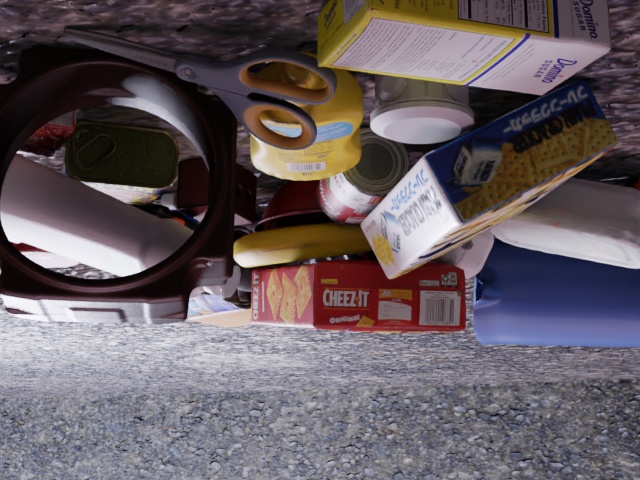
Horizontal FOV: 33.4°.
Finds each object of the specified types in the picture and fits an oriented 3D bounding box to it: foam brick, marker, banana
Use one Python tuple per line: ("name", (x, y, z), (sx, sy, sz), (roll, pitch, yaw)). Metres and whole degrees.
("foam brick", (-0.104, -0.048, 1.084), (0.051, 0.053, 0.078), (-6, 165, 24))
("marker", (-0.214, -0.039, 1.196), (0.121, 0.020, 0.020), (-5, 165, 21))
("banana", (-0.020, 0.003, 1.097), (0.198, 0.037, 0.069), (-8, 180, 33))

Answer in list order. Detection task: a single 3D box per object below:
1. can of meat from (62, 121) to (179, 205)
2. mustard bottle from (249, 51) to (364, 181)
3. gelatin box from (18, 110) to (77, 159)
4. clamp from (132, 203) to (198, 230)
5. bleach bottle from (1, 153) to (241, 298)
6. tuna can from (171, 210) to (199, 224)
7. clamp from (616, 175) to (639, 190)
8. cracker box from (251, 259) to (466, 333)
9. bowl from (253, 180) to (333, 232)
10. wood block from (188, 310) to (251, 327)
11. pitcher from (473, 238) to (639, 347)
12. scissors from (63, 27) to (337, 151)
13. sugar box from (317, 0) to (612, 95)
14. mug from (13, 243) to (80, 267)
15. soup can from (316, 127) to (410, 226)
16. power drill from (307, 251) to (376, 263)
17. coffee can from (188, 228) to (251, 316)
("can of meat", (-0.190, -0.069, 1.000), (0.102, 0.057, 0.084), (5, 168, -17))
("mustard bottle", (-0.013, -0.101, 0.853), (0.096, 0.058, 0.191), (-1, 166, 1))
("gelatin box", (-0.258, -0.100, 0.931), (0.073, 0.030, 0.089), (8, 164, -25))
("clamp", (-0.181, -0.022, 1.088), (0.120, 0.039, 0.172), (9, -178, -17))
("bleach bottle", (-0.178, -0.003, 0.919), (0.251, 0.068, 0.102), (20, 162, 22))
("tuna can", (-0.164, -0.022, 1.231), (0.086, 0.034, 0.086), (1, 166, 0))
("clamp", (0.363, -0.025, 1.173), (0.164, 0.036, 0.210), (7, 165, 10))
("cracker box", (0.033, 0.059, 1.127), (0.164, 0.072, 0.214), (2, 177, -20))
("bowl", (0.010, -0.033, 1.131), (0.162, 0.055, 0.162), (1, 166, 0))
("wood block", (-0.079, 0.058, 1.433), (0.207, 0.091, 0.090), (-13, 161, 43))
("pitcher", (0.313, 0.066, 1.276), (0.243, 0.149, 0.145), (2, 132, 25))
("scissors", (-0.084, -0.109, 0.778), (0.202, 0.016, 0.096), (7, 138, 16))
("sugar box", (0.095, -0.141, 0.719), (0.176, 0.048, 0.093), (2, 167, -20))
("mug", (-0.283, -0.016, 1.160), (0.117, 0.081, 0.093), (5, 165, -15))
("soup can", (0.040, -0.059, 1.003), (0.068, 0.068, 0.102), (3, 165, -11))
("power drill", (0.098, 0.013, 1.280), (0.185, 0.057, 0.187), (-14, 162, 25))
("coffee can", (-0.151, 0.044, 1.353), (0.141, 0.103, 0.102), (-9, 163, 34))
